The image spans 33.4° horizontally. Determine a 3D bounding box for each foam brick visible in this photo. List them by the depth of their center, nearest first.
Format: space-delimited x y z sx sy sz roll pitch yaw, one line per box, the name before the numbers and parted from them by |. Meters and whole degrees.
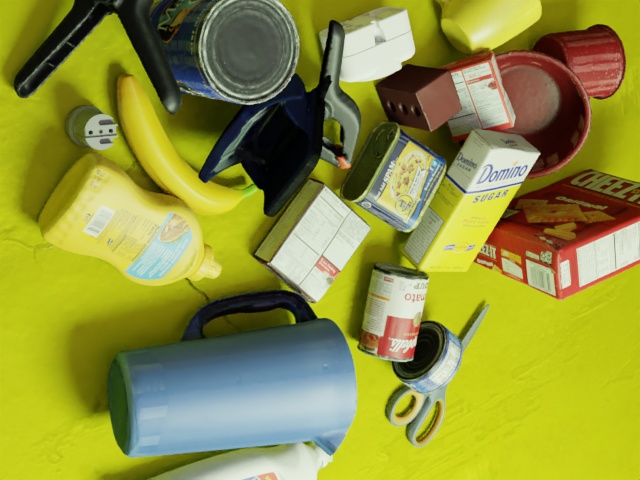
foam brick | 0.111 -0.160 1.194 0.051 0.078 0.053 -36 119 -21

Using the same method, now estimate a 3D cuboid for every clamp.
clamp | -0.200 -0.217 0.980 0.036 0.165 0.210 28 64 -75
clamp | -0.015 -0.144 1.132 0.120 0.039 0.171 -10 126 11

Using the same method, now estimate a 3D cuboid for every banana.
banana | -0.147 -0.082 1.082 0.197 0.037 0.069 43 57 -35

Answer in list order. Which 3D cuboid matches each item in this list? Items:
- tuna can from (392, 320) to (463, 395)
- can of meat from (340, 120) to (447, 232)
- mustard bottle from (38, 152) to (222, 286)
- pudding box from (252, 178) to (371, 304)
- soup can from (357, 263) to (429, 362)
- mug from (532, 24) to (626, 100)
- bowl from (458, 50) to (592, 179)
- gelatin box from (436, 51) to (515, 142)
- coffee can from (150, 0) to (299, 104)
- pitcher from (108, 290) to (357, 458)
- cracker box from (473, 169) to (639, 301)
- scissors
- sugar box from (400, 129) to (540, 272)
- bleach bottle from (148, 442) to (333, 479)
tuna can | 0.128 0.140 1.283 0.033 0.086 0.086 38 82 -32
can of meat | 0.085 -0.070 1.208 0.083 0.058 0.102 30 87 -27
mustard bottle | -0.176 -0.006 1.066 0.191 0.058 0.096 30 104 -35
pudding box | -0.008 0.002 1.189 0.090 0.039 0.113 42 78 -34
soup can | 0.086 0.084 1.252 0.068 0.069 0.102 5 100 -33
mug | 0.309 -0.203 1.304 0.081 0.093 0.117 -10 120 -25
bowl | 0.238 -0.155 1.259 0.055 0.162 0.162 -63 140 -57
gelatin box | 0.175 -0.164 1.220 0.089 0.073 0.030 65 26 -23
coffee can | -0.098 -0.185 1.015 0.102 0.141 0.103 -7 104 -30
pitcher | -0.095 0.148 1.121 0.242 0.149 0.145 -4 112 -23
cracker box | 0.314 -0.015 1.310 0.213 0.164 0.072 -22 116 -26
scissors | 0.145 0.164 1.343 0.096 0.016 0.202 20 92 -34
sugar box | 0.174 -0.043 1.241 0.093 0.048 0.176 0 130 -43
bleach bottle | -0.097 0.277 1.196 0.250 0.068 0.102 -19 113 -29
